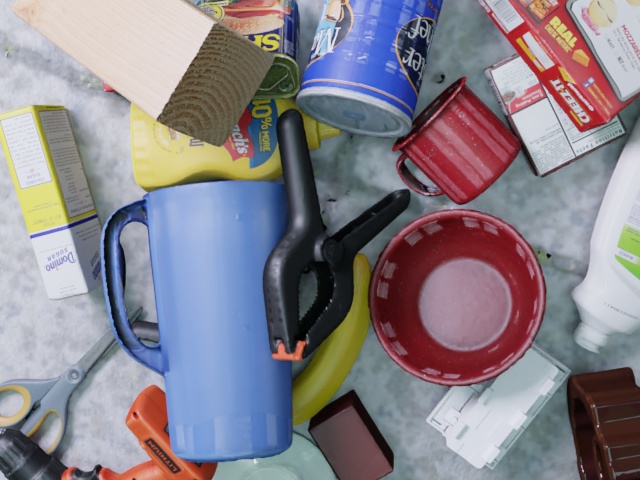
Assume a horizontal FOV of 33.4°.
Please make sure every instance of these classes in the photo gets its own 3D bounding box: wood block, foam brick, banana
[{"bbox_3d":[-0.150,-0.172,0.894,0.206,0.090,0.091,37,100,31],"label":"wood block"},{"bbox_3d":[0.030,0.194,1.021,0.051,0.053,0.078,-31,94,7],"label":"foam brick"},{"bbox_3d":[0.005,0.107,1.010,0.069,0.037,0.198,30,96,-42],"label":"banana"}]

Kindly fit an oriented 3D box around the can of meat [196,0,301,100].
[{"bbox_3d":[-0.067,-0.175,0.961,0.102,0.057,0.084,-2,57,5],"label":"can of meat"}]

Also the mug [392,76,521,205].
[{"bbox_3d":[0.118,-0.080,0.967,0.081,0.093,0.117,44,129,-7],"label":"mug"}]

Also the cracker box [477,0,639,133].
[{"bbox_3d":[0.260,-0.223,0.915,0.213,0.072,0.164,-40,94,-8],"label":"cracker box"}]

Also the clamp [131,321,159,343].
[{"bbox_3d":[-0.095,0.123,1.029,0.171,0.039,0.120,-12,98,6],"label":"clamp"}]

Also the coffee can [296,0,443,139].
[{"bbox_3d":[0.046,-0.172,0.929,0.103,0.103,0.140,15,81,3],"label":"coffee can"}]

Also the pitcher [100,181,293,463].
[{"bbox_3d":[-0.096,0.071,0.949,0.149,0.144,0.243,-7,84,28],"label":"pitcher"}]

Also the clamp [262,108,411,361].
[{"bbox_3d":[-0.006,0.001,0.926,0.164,0.036,0.210,39,62,-32],"label":"clamp"}]

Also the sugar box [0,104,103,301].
[{"bbox_3d":[-0.245,-0.037,0.994,0.048,0.093,0.176,-12,96,7],"label":"sugar box"}]

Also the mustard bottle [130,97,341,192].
[{"bbox_3d":[-0.076,-0.098,0.988,0.191,0.058,0.096,-4,78,4],"label":"mustard bottle"}]

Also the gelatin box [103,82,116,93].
[{"bbox_3d":[-0.172,-0.188,1.000,0.073,0.030,0.089,-9,96,7],"label":"gelatin box"}]

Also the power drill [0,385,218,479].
[{"bbox_3d":[-0.204,0.216,1.018,0.188,0.057,0.184,-37,104,26],"label":"power drill"}]

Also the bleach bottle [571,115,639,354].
[{"bbox_3d":[0.292,-0.016,0.968,0.102,0.068,0.251,26,101,1],"label":"bleach bottle"}]

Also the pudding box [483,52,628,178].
[{"bbox_3d":[0.214,-0.126,0.972,0.090,0.039,0.113,-26,96,6],"label":"pudding box"}]

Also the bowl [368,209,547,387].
[{"bbox_3d":[0.128,0.055,0.978,0.162,0.055,0.162,-4,77,17],"label":"bowl"}]

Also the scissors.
[{"bbox_3d":[-0.262,0.129,1.055,0.096,0.016,0.202,29,99,0],"label":"scissors"}]
